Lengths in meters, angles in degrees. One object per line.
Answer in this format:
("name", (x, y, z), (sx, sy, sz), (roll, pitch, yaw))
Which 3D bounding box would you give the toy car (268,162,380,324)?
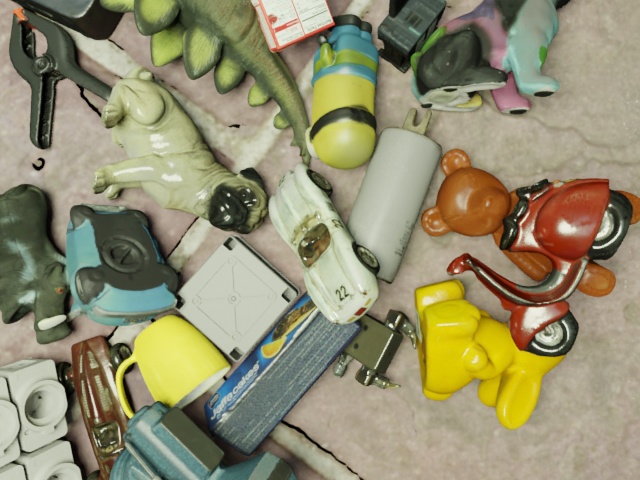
("toy car", (-0.001, -0.002, 0.590), (0.073, 0.056, 0.202), (-49, 54, 28))

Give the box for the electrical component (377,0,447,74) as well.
("electrical component", (0.104, -0.250, 0.613), (0.048, 0.119, 0.075), (38, 87, 5))

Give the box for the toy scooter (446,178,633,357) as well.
("toy scooter", (0.206, 0.014, 0.527), (0.135, 0.075, 0.183), (23, 98, 14))

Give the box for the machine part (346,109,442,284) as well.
("machine part", (0.079, -0.040, 0.628), (0.079, 0.079, 0.243), (21, 87, 1))

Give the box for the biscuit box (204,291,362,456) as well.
("biscuit box", (-0.046, 0.149, 0.624), (0.062, 0.059, 0.202), (43, 88, -22))

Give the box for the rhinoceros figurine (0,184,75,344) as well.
("rhinoceros figurine", (-0.345, 0.031, 0.636), (0.112, 0.073, 0.190), (-14, 86, -11))

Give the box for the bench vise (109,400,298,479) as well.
("bench vise", (-0.137, 0.288, 0.566), (0.223, 0.129, 0.240), (38, 115, -7))

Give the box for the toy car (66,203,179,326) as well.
("toy car", (-0.238, 0.038, 0.606), (0.103, 0.109, 0.162), (-51, 57, 31))

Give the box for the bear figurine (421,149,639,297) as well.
("bear figurine", (0.225, -0.027, 0.604), (0.196, 0.132, 0.120), (22, 92, -5))

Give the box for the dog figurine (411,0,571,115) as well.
("dog figurine", (0.205, -0.262, 0.623), (0.192, 0.108, 0.219), (5, 84, 3))

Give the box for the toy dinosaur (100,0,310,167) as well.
("toy dinosaur", (-0.127, -0.282, 0.608), (0.198, 0.105, 0.471), (-45, 104, -11))

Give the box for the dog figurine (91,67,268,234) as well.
("dog figurine", (-0.148, -0.102, 0.628), (0.191, 0.121, 0.172), (9, 98, -11))

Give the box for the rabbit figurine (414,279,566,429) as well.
("rabbit figurine", (0.199, 0.124, 0.602), (0.173, 0.122, 0.162), (-8, 93, -1))

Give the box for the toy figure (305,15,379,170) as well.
("toy figure", (0.028, -0.171, 0.624), (0.082, 0.089, 0.180), (9, 85, -9))

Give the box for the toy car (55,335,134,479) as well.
("toy car", (-0.250, 0.215, 0.636), (0.089, 0.053, 0.202), (-18, 89, 3))

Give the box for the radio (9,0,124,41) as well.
("radio", (-0.338, -0.346, 0.644), (0.230, 0.073, 0.131), (25, 89, 2))

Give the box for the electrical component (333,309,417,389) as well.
("electrical component", (0.068, 0.128, 0.636), (0.078, 0.045, 0.102), (18, 84, 42))
